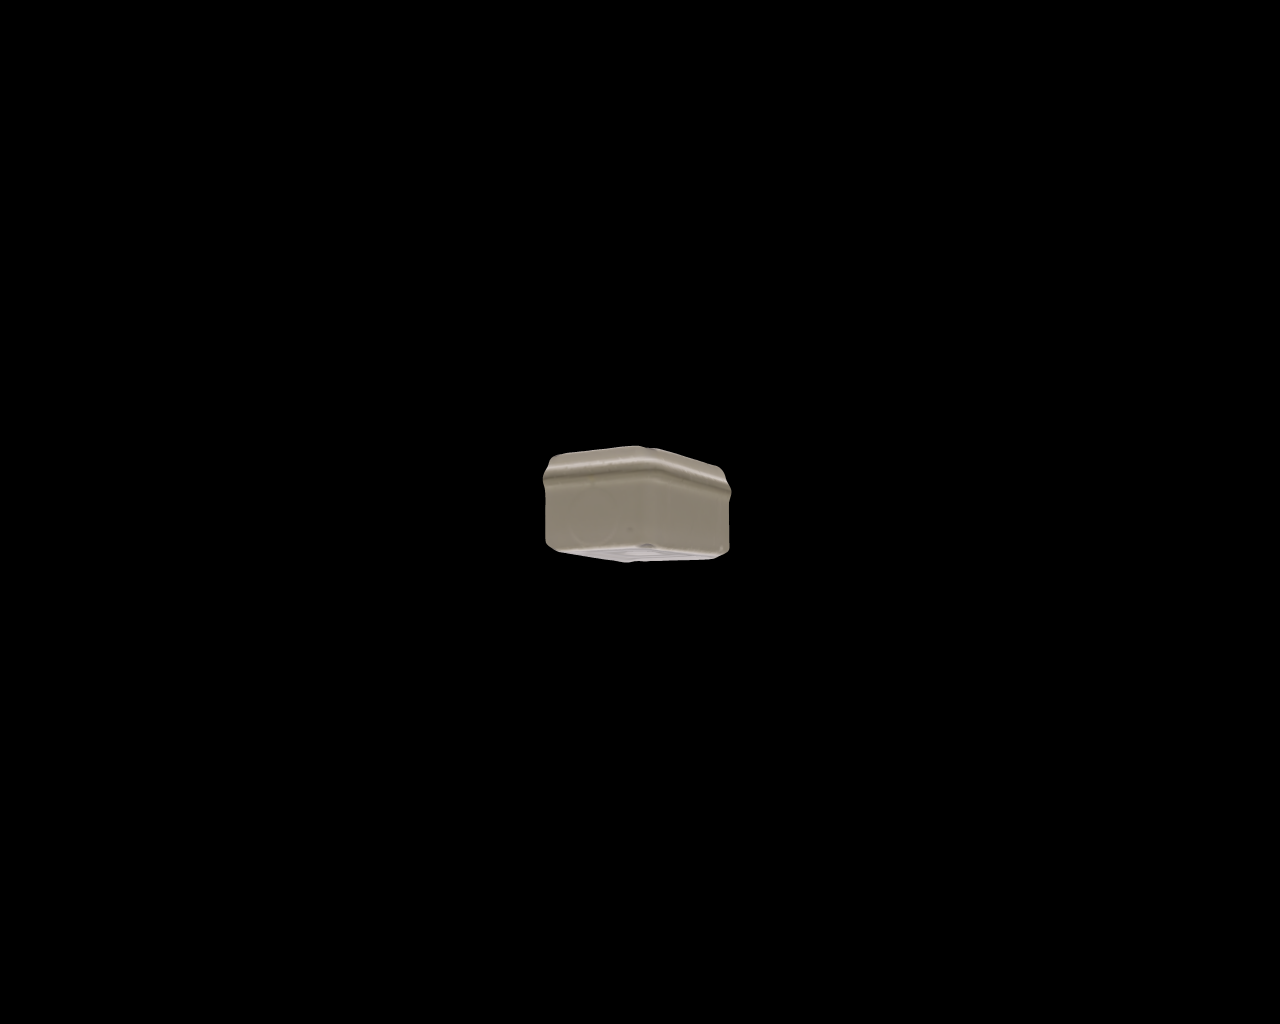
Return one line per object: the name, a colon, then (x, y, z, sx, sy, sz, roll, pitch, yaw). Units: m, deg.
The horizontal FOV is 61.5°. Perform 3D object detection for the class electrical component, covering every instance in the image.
electrical component: (0.001, -0.003, 0.650, 0.078, 0.057, 0.113, -4, -8, 28)
